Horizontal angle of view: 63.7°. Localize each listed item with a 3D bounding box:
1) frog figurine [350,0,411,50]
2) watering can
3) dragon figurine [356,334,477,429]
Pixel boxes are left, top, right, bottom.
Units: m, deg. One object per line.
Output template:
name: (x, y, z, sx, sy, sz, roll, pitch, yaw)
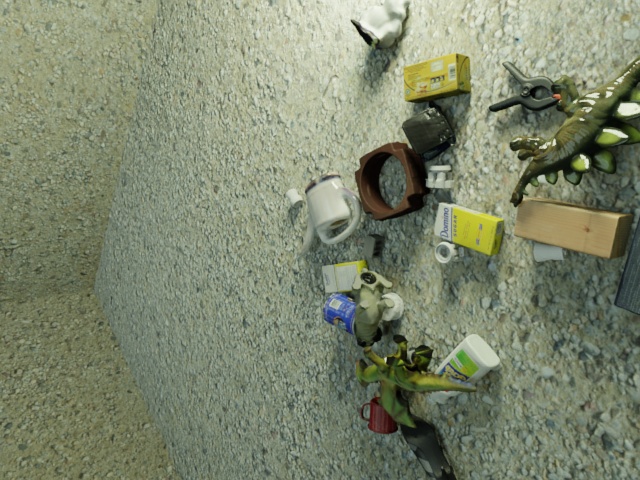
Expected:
frog figurine: (0.188, -0.629, 1.467, 0.159, 0.120, 0.140, -41, 48, 1)
watering can: (0.005, -0.085, 1.691, 0.343, 0.104, 0.227, -30, 70, 45)
dragon figurine: (0.242, 0.412, 1.434, 0.413, 0.123, 0.238, 21, 124, 44)
